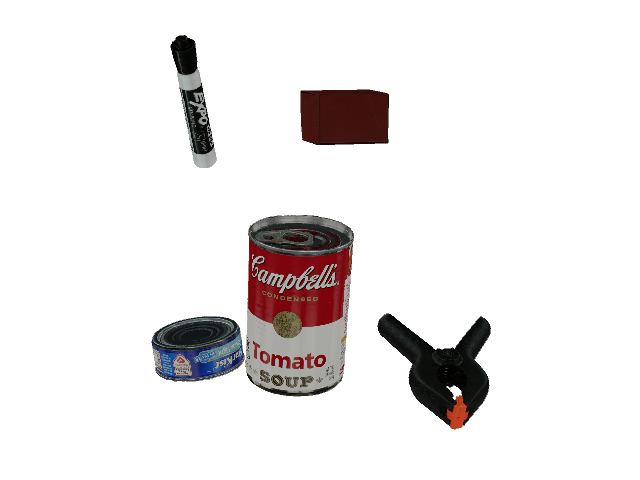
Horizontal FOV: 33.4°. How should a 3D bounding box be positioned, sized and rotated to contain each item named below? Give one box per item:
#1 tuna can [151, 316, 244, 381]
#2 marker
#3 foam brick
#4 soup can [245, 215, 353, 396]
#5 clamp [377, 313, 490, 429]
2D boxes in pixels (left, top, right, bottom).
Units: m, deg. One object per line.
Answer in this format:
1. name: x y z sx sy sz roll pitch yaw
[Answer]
1. tuna can: -0.117 0.102 1.015 0.086 0.034 0.086 -6 16 2
2. marker: -0.099 -0.107 0.832 0.020 0.020 0.121 -3 -45 3
3. foam brick: 0.024 -0.124 1.075 0.078 0.051 0.053 -3 13 -20
4. soup can: -0.015 0.042 0.698 0.068 0.102 0.068 3 20 -1
5. clamp: 0.135 0.125 1.083 0.120 0.039 0.171 -8 34 -10
